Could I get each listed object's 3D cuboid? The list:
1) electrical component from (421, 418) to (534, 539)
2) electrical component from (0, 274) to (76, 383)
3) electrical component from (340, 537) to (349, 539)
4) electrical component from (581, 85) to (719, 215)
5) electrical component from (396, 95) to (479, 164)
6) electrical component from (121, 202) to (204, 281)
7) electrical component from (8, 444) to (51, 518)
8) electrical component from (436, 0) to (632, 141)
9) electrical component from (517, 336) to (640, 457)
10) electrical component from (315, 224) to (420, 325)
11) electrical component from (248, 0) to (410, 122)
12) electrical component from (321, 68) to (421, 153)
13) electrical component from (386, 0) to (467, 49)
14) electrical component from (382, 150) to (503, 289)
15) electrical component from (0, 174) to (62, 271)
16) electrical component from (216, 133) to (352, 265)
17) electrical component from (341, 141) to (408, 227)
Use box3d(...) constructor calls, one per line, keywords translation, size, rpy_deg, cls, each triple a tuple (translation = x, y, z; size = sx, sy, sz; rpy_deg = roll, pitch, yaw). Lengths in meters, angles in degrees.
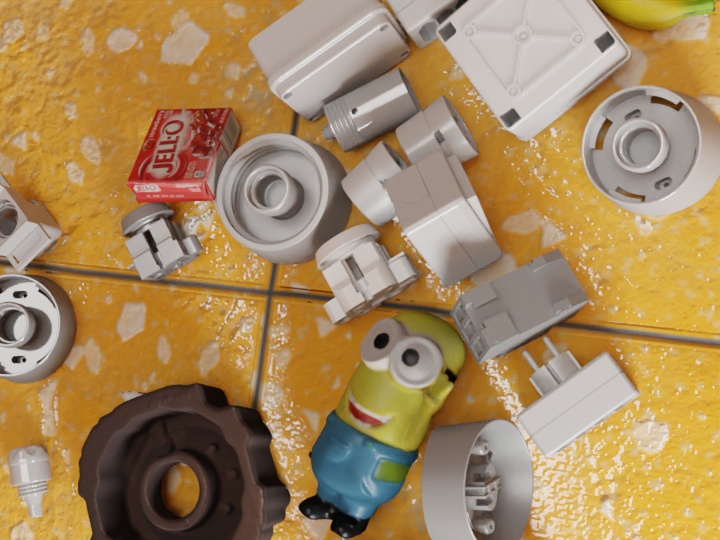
box3d(translation=(0.085, 0.160, 0.797), size=(0.064, 0.099, 0.099), rpy_deg=(-4, 81, 23), cls="electrical component")
box3d(translation=(-0.304, 0.051, 0.960), size=(0.099, 0.064, 0.099), rpy_deg=(0, 82, 3), cls="electrical component")
box3d(translation=(0.005, 0.241, 0.835), size=(0.076, 0.047, 0.083), rpy_deg=(43, 96, 18), cls="electrical component")
box3d(translation=(0.221, -0.092, 0.818), size=(0.099, 0.064, 0.099), rpy_deg=(-1, 87, 30), cls="electrical component")
box3d(translation=(0.061, -0.104, 0.862), size=(0.047, 0.055, 0.055), rpy_deg=(-31, 75, 15), cls="electrical component")
box3d(translation=(-0.176, -0.026, 0.929), size=(0.066, 0.048, 0.055), rpy_deg=(-29, 82, 10), cls="electrical component")
box3d(translation=(-0.287, 0.185, 0.939), size=(0.035, 0.035, 0.061), rpy_deg=(-12, 82, 15), cls="electrical component")
box3d(translation=(0.135, -0.176, 0.839), size=(0.109, 0.056, 0.108), rpy_deg=(-38, 73, 19), cls="electrical component")
box3d(translation=(0.154, 0.086, 0.810), size=(0.083, 0.047, 0.075), rpy_deg=(-38, 74, 9), cls="electrical component")
box3d(translation=(0.000, 0.000, 0.864), size=(0.078, 0.058, 0.057), rpy_deg=(-32, 77, 11), cls="electrical component")
box3d(translation=(-0.024, -0.182, 0.886), size=(0.113, 0.078, 0.057), rpy_deg=(-33, 71, 10), cls="electrical component")
box3d(translation=(0.006, -0.129, 0.887), size=(0.081, 0.043, 0.043), rpy_deg=(-25, 76, 12), cls="electrical component")
box3d(translation=(0.060, -0.240, 0.884), size=(0.083, 0.047, 0.075), rpy_deg=(-33, 75, 10), cls="electrical component")
box3d(translation=(0.070, -0.037, 0.833), size=(0.061, 0.096, 0.061), rpy_deg=(-30, 46, 11), cls="electrical component")
box3d(translation=(-0.305, -0.040, 0.960), size=(0.042, 0.064, 0.081), rpy_deg=(-43, 73, 9), cls="electrical component")
box3d(translation=(-0.067, -0.061, 0.891), size=(0.108, 0.060, 0.108), rpy_deg=(-2, 82, 17), cls="electrical component")
box3d(translation=(0.018, -0.068, 0.870), size=(0.047, 0.055, 0.055), rpy_deg=(-41, 73, 12), cls="electrical component")
